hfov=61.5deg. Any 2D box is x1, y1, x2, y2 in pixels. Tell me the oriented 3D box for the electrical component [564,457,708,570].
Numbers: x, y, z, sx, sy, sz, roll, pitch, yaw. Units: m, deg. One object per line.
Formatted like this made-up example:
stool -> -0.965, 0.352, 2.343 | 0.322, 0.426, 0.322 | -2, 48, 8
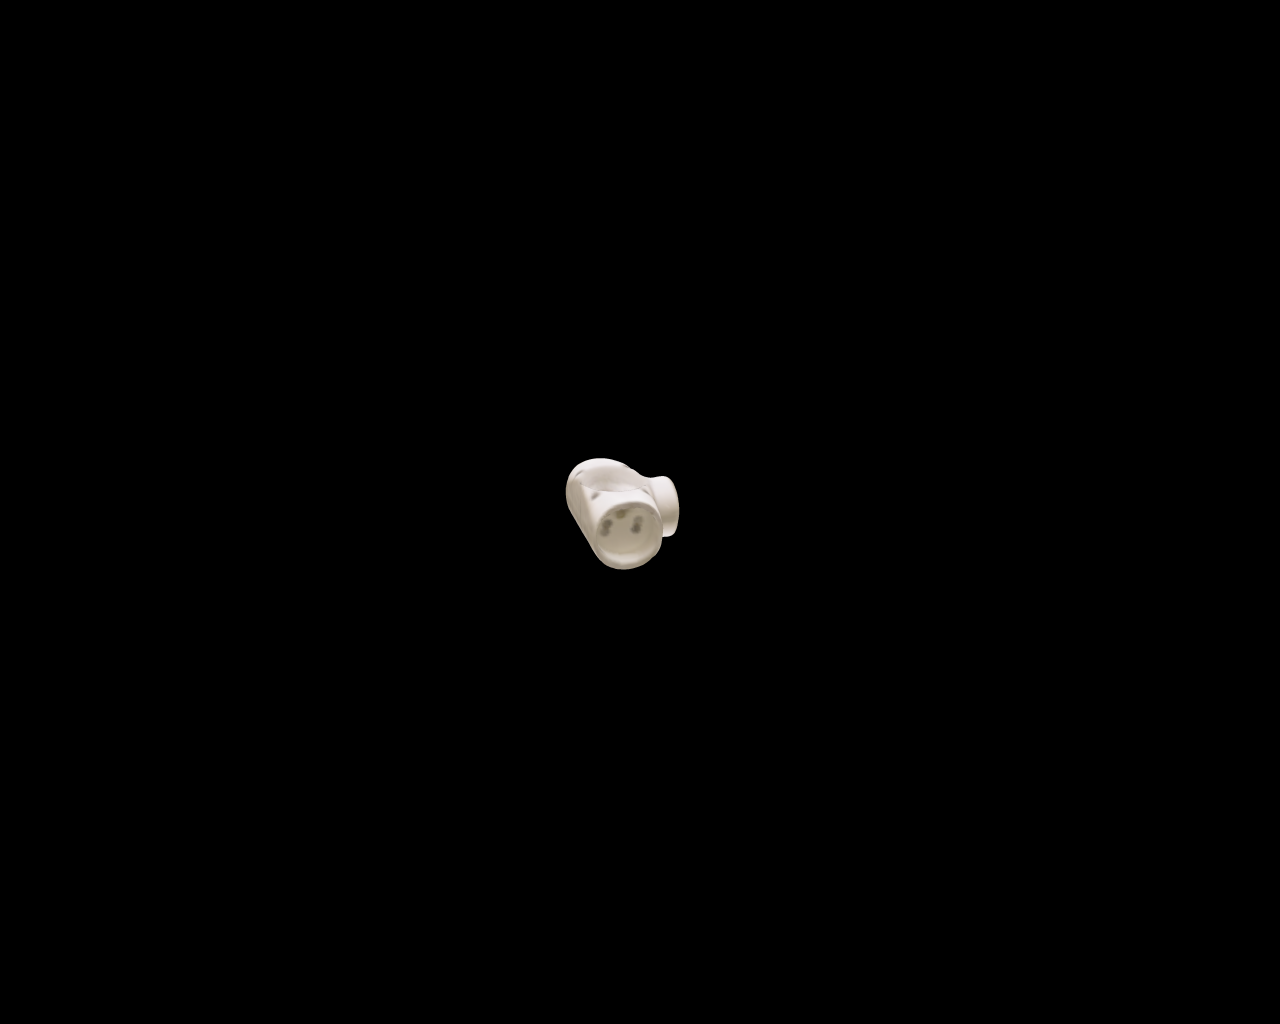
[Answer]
electrical component -> 0.001, -0.003, 0.650 | 0.079, 0.044, 0.077 | -6, 23, -14
